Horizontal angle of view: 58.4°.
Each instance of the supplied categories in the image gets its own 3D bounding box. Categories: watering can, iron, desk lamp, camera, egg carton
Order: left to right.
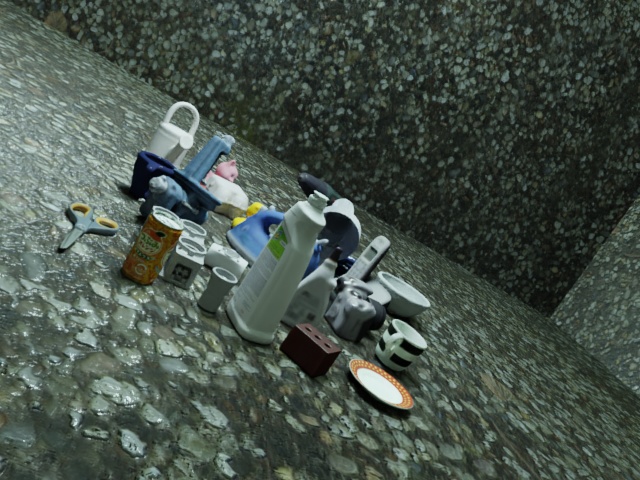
[{"bbox_3d":[-0.390,-0.278,1.551,0.172,0.194,0.101,38,13,28],"label":"watering can"},{"bbox_3d":[-0.255,-0.116,1.534,0.107,0.069,0.150,25,13,-32],"label":"egg carton"},{"bbox_3d":[-0.097,0.000,1.268,0.257,0.141,0.119,38,13,28],"label":"iron"},{"bbox_3d":[0.012,0.005,1.350,0.118,0.213,0.203,30,11,-5],"label":"desk lamp"},{"bbox_3d":[0.085,0.146,1.224,0.137,0.101,0.143,26,13,-28],"label":"camera"}]

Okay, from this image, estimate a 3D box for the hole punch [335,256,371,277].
[{"bbox_3d":[0.073,0.082,1.494,0.108,0.091,0.101,32,11,1],"label":"hole punch"}]

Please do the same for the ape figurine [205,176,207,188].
[{"bbox_3d":[-0.316,-0.147,1.444,0.077,0.092,0.076,34,11,12],"label":"ape figurine"}]

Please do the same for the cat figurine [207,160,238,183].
[{"bbox_3d":[-0.286,-0.184,1.621,0.067,0.117,0.128,39,13,32],"label":"cat figurine"}]

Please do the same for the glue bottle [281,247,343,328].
[{"bbox_3d":[-0.006,0.087,1.050,0.078,0.173,0.037,31,11,0],"label":"glue bottle"}]

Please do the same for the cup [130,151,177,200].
[{"bbox_3d":[-0.366,-0.128,1.223,0.092,0.095,0.117,29,11,-11],"label":"cup"}]

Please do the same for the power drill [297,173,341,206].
[{"bbox_3d":[-0.025,-0.063,1.559,0.075,0.208,0.231,40,14,36],"label":"power drill"}]

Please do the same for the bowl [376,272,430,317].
[{"bbox_3d":[0.212,0.161,1.565,0.167,0.074,0.167,30,11,-6],"label":"bowl"}]

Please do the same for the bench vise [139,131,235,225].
[{"bbox_3d":[-0.252,-0.119,1.165,0.121,0.219,0.207,31,11,-1],"label":"bench vise"}]

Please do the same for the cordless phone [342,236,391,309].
[{"bbox_3d":[0.122,0.088,1.355,0.094,0.185,0.147,21,15,-42],"label":"cordless phone"}]

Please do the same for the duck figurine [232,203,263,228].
[{"bbox_3d":[-0.171,-0.053,1.442,0.077,0.086,0.104,31,11,-3],"label":"duck figurine"}]
